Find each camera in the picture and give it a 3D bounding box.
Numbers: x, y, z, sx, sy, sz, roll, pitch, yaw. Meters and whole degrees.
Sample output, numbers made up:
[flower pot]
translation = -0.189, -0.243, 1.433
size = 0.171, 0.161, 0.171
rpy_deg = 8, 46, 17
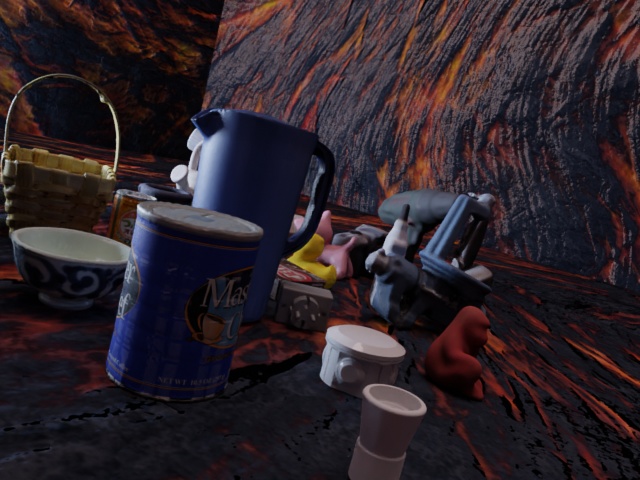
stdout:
[camera]
translation = 0.111, 0.029, 1.161
size = 0.136, 0.101, 0.144
rpy_deg = 20, 10, 35

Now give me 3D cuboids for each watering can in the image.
[watering can]
translation = -0.251, -0.122, 1.238
size = 0.101, 0.194, 0.173
rpy_deg = 14, 8, 3

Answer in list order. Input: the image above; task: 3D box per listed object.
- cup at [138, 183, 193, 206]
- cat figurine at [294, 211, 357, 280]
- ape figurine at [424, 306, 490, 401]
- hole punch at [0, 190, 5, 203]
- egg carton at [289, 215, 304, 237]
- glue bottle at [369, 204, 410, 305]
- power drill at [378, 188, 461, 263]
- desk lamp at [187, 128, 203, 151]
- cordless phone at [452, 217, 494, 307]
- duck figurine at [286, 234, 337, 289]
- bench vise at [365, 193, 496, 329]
[cup]
translation = -0.289, -0.049, 1.020
size = 0.117, 0.095, 0.092
rpy_deg = 19, 9, 30
[cat figurine]
translation = 0.010, 0.004, 1.093
size = 0.127, 0.118, 0.067
rpy_deg = 17, 8, 20
[ape figurine]
translation = 0.161, 0.119, 0.637
size = 0.075, 0.092, 0.078
rpy_deg = 19, 9, 32
[hole punch]
translation = -0.524, -0.079, 0.827
size = 0.108, 0.091, 0.101
rpy_deg = 17, 8, 21
[egg carton]
translation = -0.081, -0.025, 1.315
size = 0.107, 0.069, 0.150
rpy_deg = 13, 8, -11
[glue bottle]
translation = 0.119, 0.026, 0.929
size = 0.037, 0.173, 0.078
rpy_deg = 14, 8, -2
[power drill]
translation = 0.167, 0.006, 1.025
size = 0.076, 0.208, 0.229
rpy_deg = 10, 9, -25
[desk lamp]
translation = -0.249, -0.147, 1.352
size = 0.203, 0.213, 0.118
rpy_deg = 14, 8, 2
[cordless phone]
translation = 0.287, 0.038, 1.095
size = 0.094, 0.185, 0.147
rpy_deg = 14, 8, -4
[duck figurine]
translation = -0.016, 0.031, 0.968
size = 0.104, 0.086, 0.078
rpy_deg = 17, 8, 23
[bench vise]
translation = 0.180, 0.028, 0.844
size = 0.208, 0.220, 0.121
rpy_deg = 8, 10, -38
